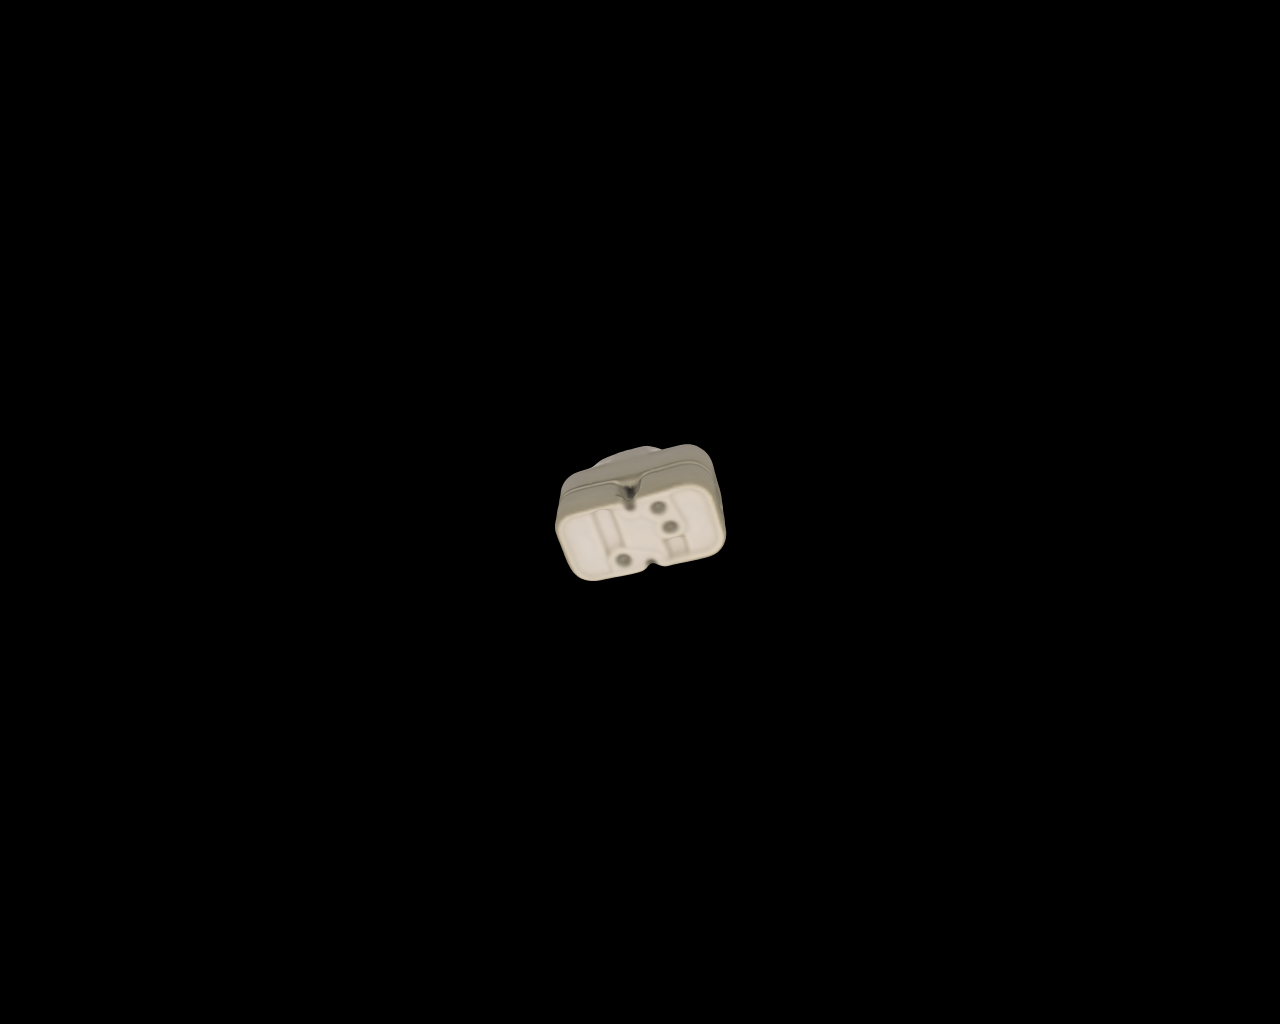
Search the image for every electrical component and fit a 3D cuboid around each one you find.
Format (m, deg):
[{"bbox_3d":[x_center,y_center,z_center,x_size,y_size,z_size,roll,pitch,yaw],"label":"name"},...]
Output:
[{"bbox_3d":[0.001,-0.003,0.650,0.095,0.053,0.059,-14,33,9],"label":"electrical component"}]
